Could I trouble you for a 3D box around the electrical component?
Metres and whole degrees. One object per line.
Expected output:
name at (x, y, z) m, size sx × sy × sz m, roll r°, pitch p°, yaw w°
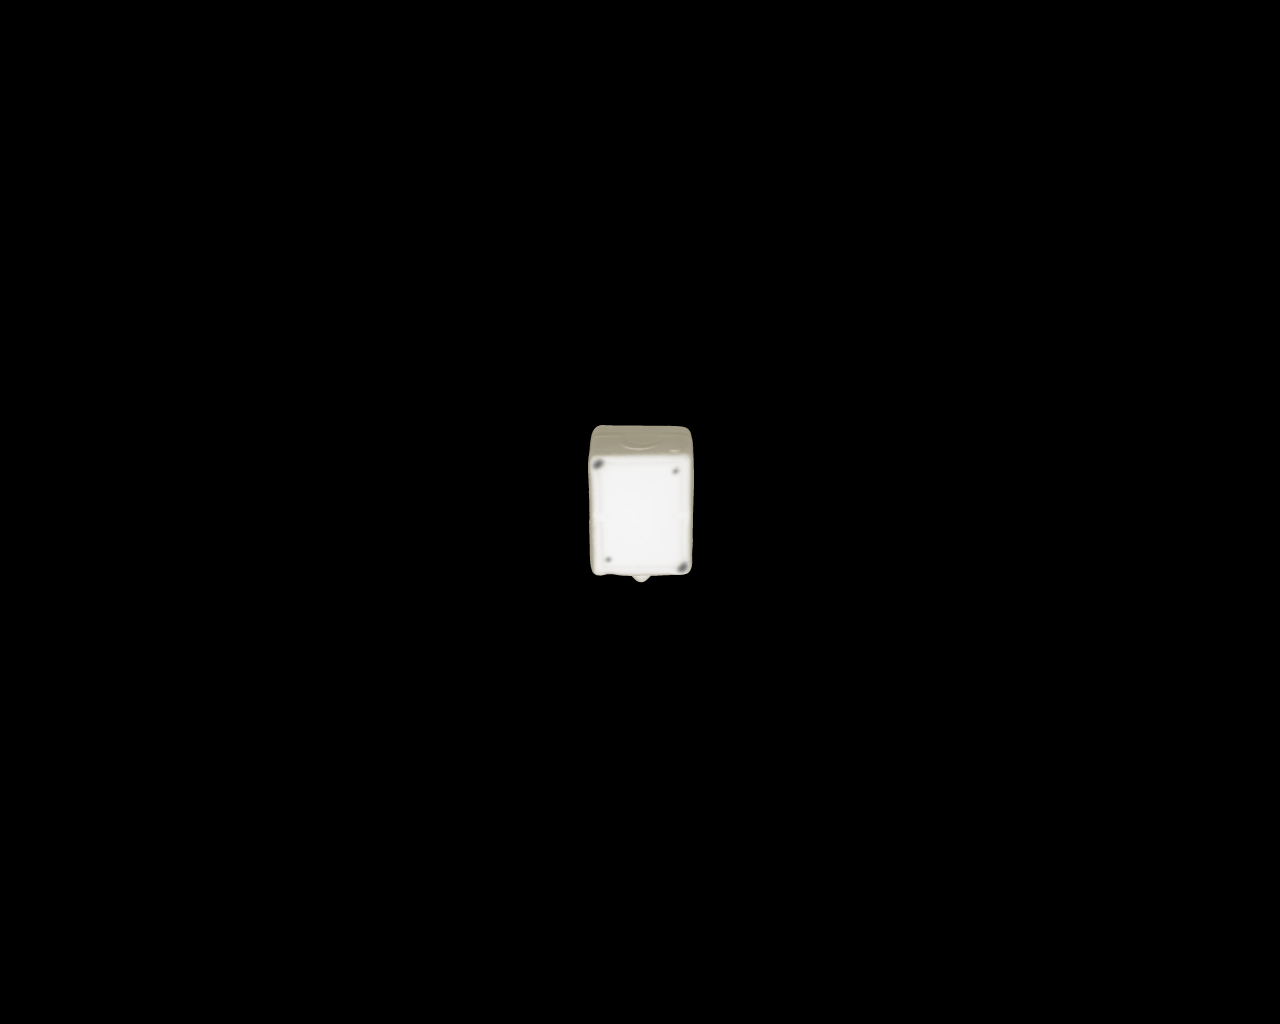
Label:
electrical component at (0.001, -0.003, 0.650) m, size 0.062 × 0.096 × 0.061 m, roll 0°, pitch 24°, yaw 0°
